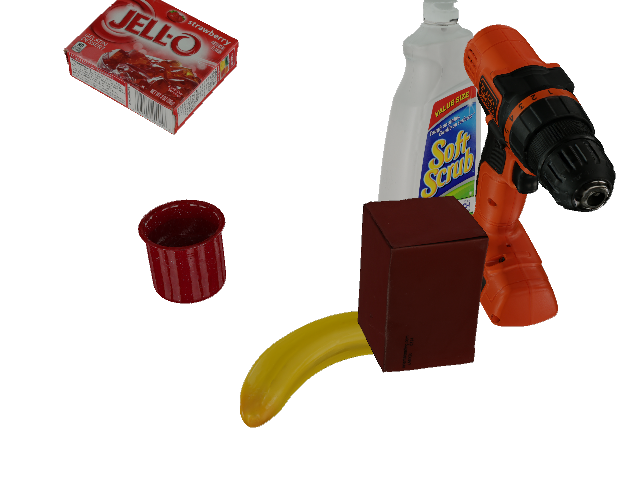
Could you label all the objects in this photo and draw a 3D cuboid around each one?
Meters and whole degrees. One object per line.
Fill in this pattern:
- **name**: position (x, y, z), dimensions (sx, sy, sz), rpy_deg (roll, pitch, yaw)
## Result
- **power drill**: position (0.142, -0.031, 0.738), dimensions (0.057, 0.188, 0.184), rpy_deg (-7, 41, -9)
- **bleach bottle**: position (0.098, -0.091, 0.969), dimensions (0.102, 0.251, 0.068), rpy_deg (-12, 24, -28)
- **foam brick**: position (0.052, 0.022, 0.559), dimensions (0.053, 0.078, 0.051), rpy_deg (-5, 31, -13)
- **mug**: position (-0.155, 0.010, 1.169), dimensions (0.117, 0.081, 0.093), rpy_deg (26, 45, 34)
- **banana**: position (0.001, 0.090, 0.820), dimensions (0.197, 0.037, 0.070), rpy_deg (-18, 27, -40)
- **gelatin box**: position (-0.111, -0.121, 0.702), dimensions (0.089, 0.073, 0.030), rpy_deg (30, -30, 13)
